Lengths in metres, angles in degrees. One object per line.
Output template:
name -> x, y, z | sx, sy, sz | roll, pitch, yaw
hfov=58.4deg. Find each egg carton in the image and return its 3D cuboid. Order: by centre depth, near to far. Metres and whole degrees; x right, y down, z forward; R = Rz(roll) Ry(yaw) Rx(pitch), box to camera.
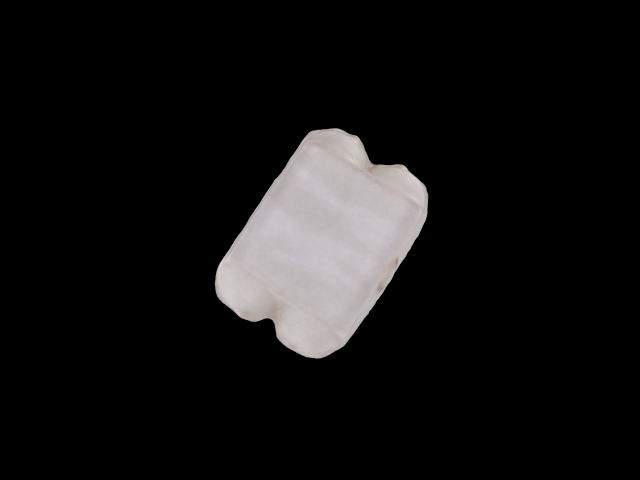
egg carton -> 0.004, 0.001, 0.400 | 0.107, 0.069, 0.150 | 31, 83, 5
